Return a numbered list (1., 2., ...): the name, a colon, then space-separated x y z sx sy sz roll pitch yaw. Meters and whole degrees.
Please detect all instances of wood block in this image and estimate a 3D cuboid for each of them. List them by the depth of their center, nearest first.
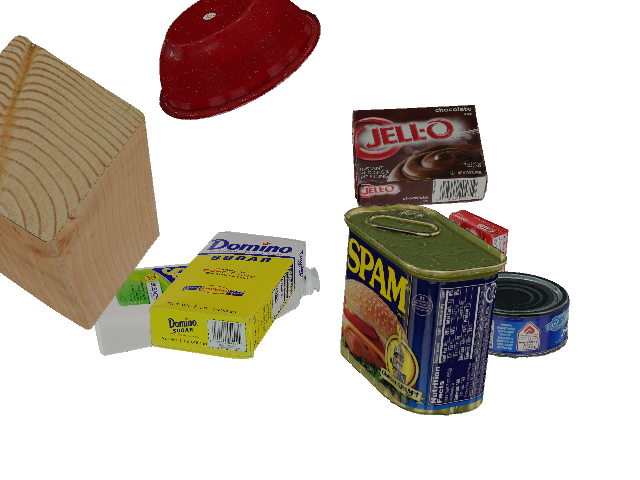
1. wood block: -0.165 -0.025 0.667 0.090 0.090 0.206 33 -18 5

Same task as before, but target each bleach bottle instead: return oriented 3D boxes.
1. bleach bottle: -0.127 0.060 1.187 0.250 0.068 0.103 -10 35 -14

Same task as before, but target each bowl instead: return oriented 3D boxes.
1. bowl: -0.084 -0.177 0.942 0.162 0.055 0.162 -20 35 15

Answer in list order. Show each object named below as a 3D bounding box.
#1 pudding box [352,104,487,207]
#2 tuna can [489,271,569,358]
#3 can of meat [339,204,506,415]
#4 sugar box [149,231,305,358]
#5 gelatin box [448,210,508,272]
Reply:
1. pudding box: 0.085 -0.075 0.939 0.113 0.090 0.039 -1 -39 -1
2. tuna can: 0.140 0.053 0.786 0.086 0.034 0.086 0 20 0
3. can of meat: 0.051 0.036 0.576 0.057 0.084 0.102 -6 22 -24
4. sugar box: -0.080 0.045 0.976 0.093 0.048 0.176 7 26 12
5. gelatin box: 0.187 0.016 1.285 0.030 0.089 0.073 -20 33 -32
